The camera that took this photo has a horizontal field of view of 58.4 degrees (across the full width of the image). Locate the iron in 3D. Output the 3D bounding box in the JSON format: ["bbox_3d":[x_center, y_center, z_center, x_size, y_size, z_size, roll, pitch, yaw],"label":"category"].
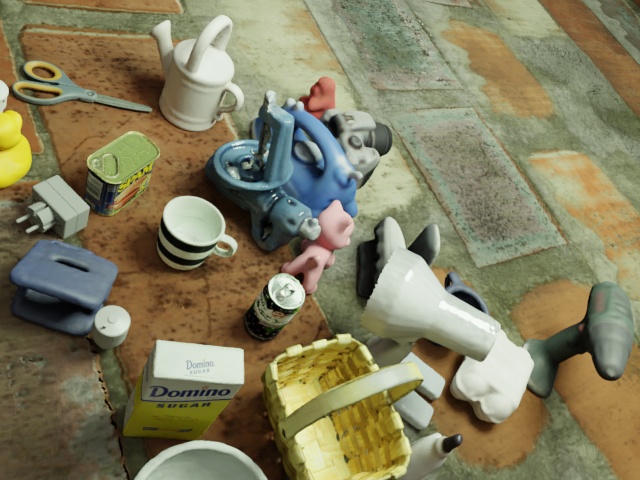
[{"bbox_3d":[-0.025,-0.150,0.955,0.119,0.141,0.258,-22,70,-38],"label":"iron"}]

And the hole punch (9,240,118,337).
[{"bbox_3d":[-0.308,0.046,0.691,0.109,0.091,0.101,21,50,-14],"label":"hole punch"}]

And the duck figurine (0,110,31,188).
[{"bbox_3d":[-0.424,-0.126,0.755,0.078,0.086,0.104,21,50,-14],"label":"duck figurine"}]

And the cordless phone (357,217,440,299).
[{"bbox_3d":[0.137,0.014,0.897,0.094,0.185,0.147,14,52,-20],"label":"cordless phone"}]

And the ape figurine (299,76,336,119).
[{"bbox_3d":[0.001,-0.275,1.093,0.076,0.092,0.078,39,48,1],"label":"ape figurine"}]

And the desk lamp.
[{"bbox_3d":[0.131,0.132,0.789,0.203,0.213,0.118,37,48,0],"label":"desk lamp"}]

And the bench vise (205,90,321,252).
[{"bbox_3d":[-0.062,-0.102,0.847,0.207,0.219,0.122,33,48,-3],"label":"bench vise"}]

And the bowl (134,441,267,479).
[{"bbox_3d":[-0.134,0.307,0.609,0.168,0.074,0.167,15,51,-19],"label":"bowl"}]

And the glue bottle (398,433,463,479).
[{"bbox_3d":[0.126,0.271,0.712,0.078,0.173,0.037,-26,72,-39],"label":"glue bottle"}]

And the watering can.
[{"bbox_3d":[-0.197,-0.279,0.918,0.173,0.194,0.101,20,50,-15],"label":"watering can"}]

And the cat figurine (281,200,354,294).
[{"bbox_3d":[0.008,0.003,0.879,0.067,0.117,0.128,35,48,-2],"label":"cat figurine"}]

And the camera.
[{"bbox_3d":[0.077,-0.179,1.060,0.137,0.100,0.143,-7,61,-33],"label":"camera"}]

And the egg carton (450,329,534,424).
[{"bbox_3d":[0.272,0.212,0.906,0.107,0.069,0.150,40,48,3],"label":"egg carton"}]

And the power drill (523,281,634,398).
[{"bbox_3d":[0.415,0.172,0.920,0.075,0.208,0.230,39,48,2],"label":"power drill"}]

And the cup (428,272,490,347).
[{"bbox_3d":[0.206,0.119,0.919,0.092,0.095,0.117,6,55,-25],"label":"cup"}]
